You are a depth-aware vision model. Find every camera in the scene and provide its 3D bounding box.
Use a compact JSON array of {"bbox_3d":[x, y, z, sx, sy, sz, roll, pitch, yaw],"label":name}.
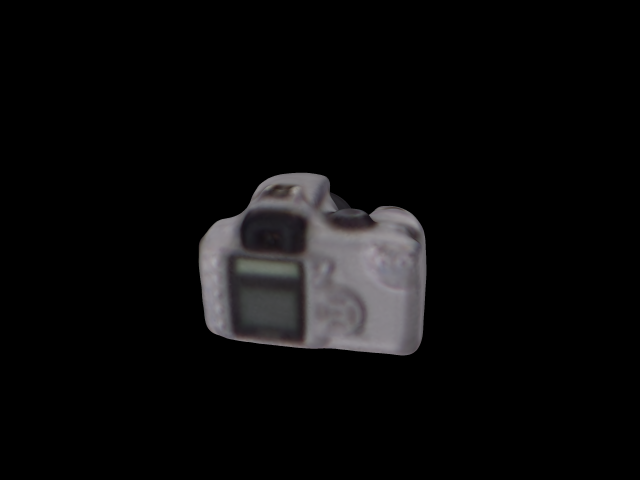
[{"bbox_3d":[0.004,0.001,0.400,0.143,0.101,0.137,4,20,11],"label":"camera"}]
